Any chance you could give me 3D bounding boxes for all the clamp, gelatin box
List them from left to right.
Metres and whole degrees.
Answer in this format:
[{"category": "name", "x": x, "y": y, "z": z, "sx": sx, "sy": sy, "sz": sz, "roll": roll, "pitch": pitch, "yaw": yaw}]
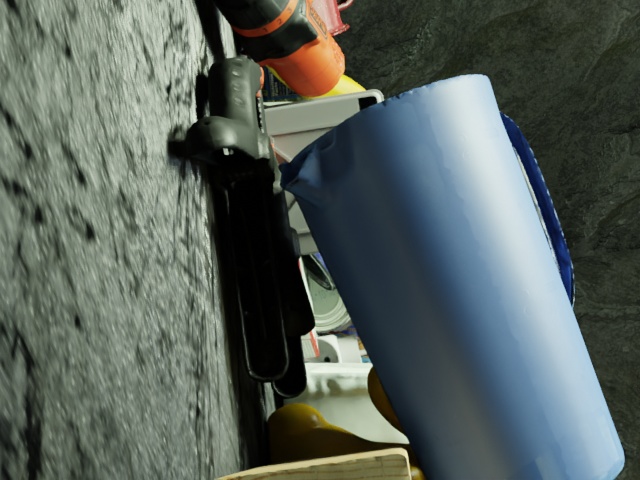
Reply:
[{"category": "clamp", "x": -0.043, "y": -0.033, "z": 0.612, "sx": 0.210, "sy": 0.036, "sz": 0.164, "roll": -95, "pitch": 176, "yaw": -59}, {"category": "clamp", "x": -0.030, "y": 0.008, "z": 0.685, "sx": 0.120, "sy": 0.039, "sz": 0.171, "roll": 119, "pitch": -39, "yaw": -67}, {"category": "gelatin box", "x": -0.024, "y": 0.048, "z": 0.844, "sx": 0.089, "sy": 0.030, "sz": 0.073, "roll": 76, "pitch": 5, "yaw": -66}]

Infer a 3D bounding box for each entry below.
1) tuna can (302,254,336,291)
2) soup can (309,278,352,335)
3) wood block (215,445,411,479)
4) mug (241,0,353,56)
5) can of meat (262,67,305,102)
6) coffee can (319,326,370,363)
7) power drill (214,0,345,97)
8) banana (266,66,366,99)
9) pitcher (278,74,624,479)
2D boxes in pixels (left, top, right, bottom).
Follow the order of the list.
[{"category": "tuna can", "x": -0.006, "y": 0.001, "z": 0.879, "sx": 0.086, "sy": 0.033, "sz": 0.086, "roll": 45, "pitch": -11, "yaw": 11}, {"category": "soup can", "x": 0.003, "y": 0.053, "z": 0.981, "sx": 0.102, "sy": 0.068, "sz": 0.068, "roll": 52, "pitch": 30, "yaw": -83}, {"category": "wood block", "x": 0.007, "y": 0.156, "z": 0.539, "sx": 0.206, "sy": 0.090, "sz": 0.091, "roll": 63, "pitch": 18, "yaw": -79}, {"category": "mug", "x": -0.020, "y": -0.206, "z": 0.877, "sx": 0.093, "sy": 0.117, "sz": 0.081, "roll": 14, "pitch": -58, "yaw": 58}, {"category": "can of meat", "x": -0.033, "y": -0.176, "z": 1.055, "sx": 0.102, "sy": 0.057, "sz": 0.084, "roll": -70, "pitch": 154, "yaw": -82}, {"category": "coffee can", "x": 0.044, "y": 0.094, "z": 1.159, "sx": 0.103, "sy": 0.103, "sz": 0.140, "roll": -94, "pitch": -178, "yaw": -56}, {"category": "power drill", "x": -0.046, "y": -0.211, "z": 0.732, "sx": 0.184, "sy": 0.057, "sz": 0.187, "roll": 46, "pitch": 31, "yaw": -59}, {"category": "banana", "x": -0.021, "y": -0.176, "z": 0.965, "sx": 0.197, "sy": 0.069, "sz": 0.037, "roll": 55, "pitch": 7, "yaw": -40}, {"category": "pitcher", "x": 0.088, "y": 0.034, "z": 0.622, "sx": 0.145, "sy": 0.149, "sz": 0.243, "roll": 26, "pitch": 41, "yaw": -84}]
